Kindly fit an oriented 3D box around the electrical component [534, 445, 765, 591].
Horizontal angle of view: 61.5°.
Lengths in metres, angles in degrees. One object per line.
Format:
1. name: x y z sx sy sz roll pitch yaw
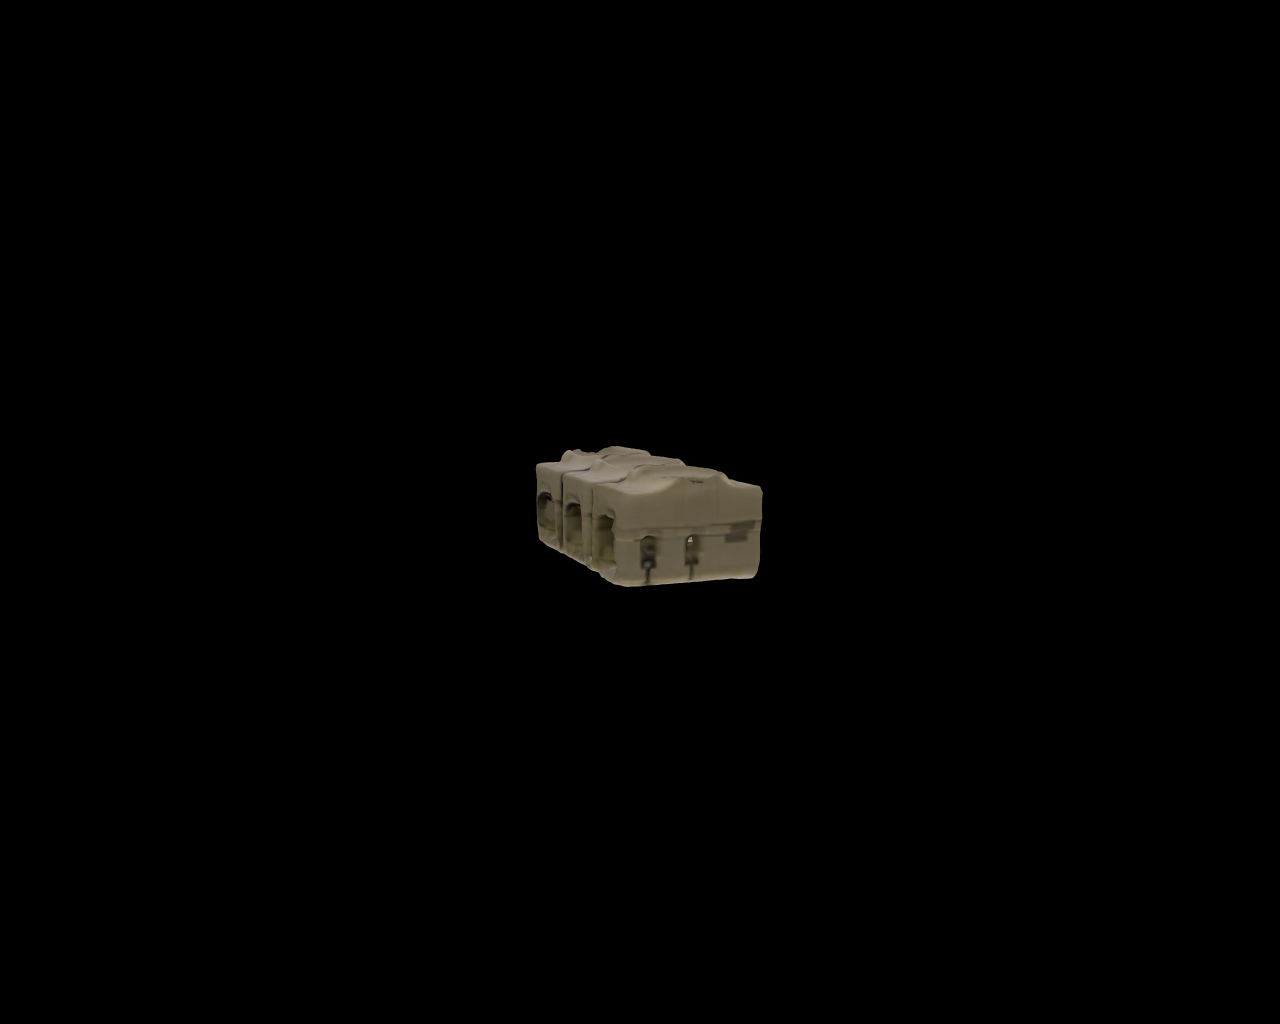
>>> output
1. electrical component: 0.001 -0.003 0.650 0.090 0.061 0.150 -4 10 -23
